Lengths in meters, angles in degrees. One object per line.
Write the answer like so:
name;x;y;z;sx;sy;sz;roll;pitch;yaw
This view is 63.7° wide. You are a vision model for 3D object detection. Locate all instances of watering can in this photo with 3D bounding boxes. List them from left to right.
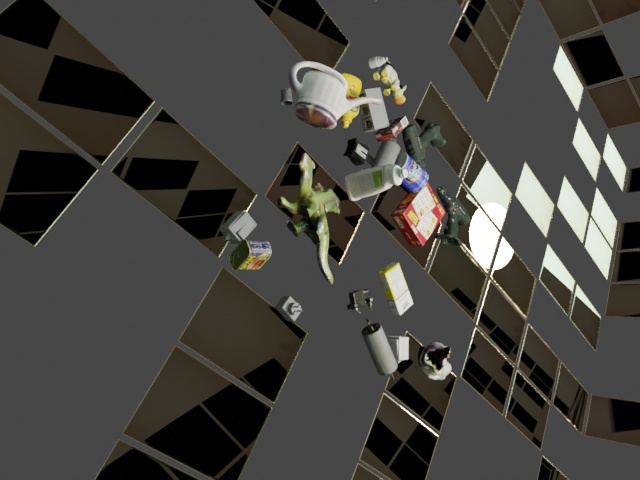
watering can;0.045;-0.473;1.744;0.346;0.103;0.228;22;69;-16

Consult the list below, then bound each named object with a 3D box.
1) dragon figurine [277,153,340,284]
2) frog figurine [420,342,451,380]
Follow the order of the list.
dragon figurine;0.005;-0.085;1.686;0.247;0.121;0.406;-39;111;-46
frog figurine;0.451;0.477;2.008;0.156;0.123;0.140;68;28;-62
